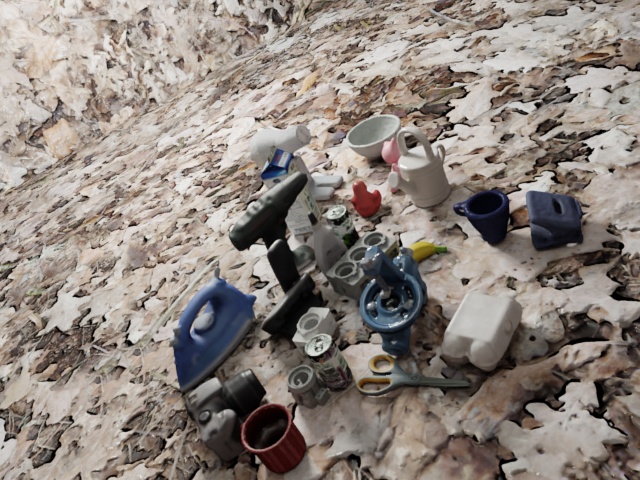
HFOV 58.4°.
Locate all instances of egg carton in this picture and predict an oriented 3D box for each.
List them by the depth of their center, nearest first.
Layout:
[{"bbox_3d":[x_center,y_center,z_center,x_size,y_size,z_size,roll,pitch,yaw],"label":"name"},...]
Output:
[{"bbox_3d":[0.282,0.154,0.990,0.107,0.070,0.150,7,46,39],"label":"egg carton"}]

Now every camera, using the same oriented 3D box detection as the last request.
[{"bbox_3d":[-0.168,0.305,1.062,0.137,0.101,0.142,-35,35,-11],"label":"camera"}]

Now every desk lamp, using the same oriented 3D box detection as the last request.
[{"bbox_3d":[-0.069,-0.219,1.586,0.202,0.214,0.118,0,43,34],"label":"desk lamp"}]

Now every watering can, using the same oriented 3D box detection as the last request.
[{"bbox_3d":[0.232,-0.176,1.345,0.100,0.194,0.173,0,43,34],"label":"watering can"}]

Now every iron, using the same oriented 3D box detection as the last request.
[{"bbox_3d":[-0.253,0.186,1.240,0.118,0.142,0.259,3,44,36],"label":"iron"}]

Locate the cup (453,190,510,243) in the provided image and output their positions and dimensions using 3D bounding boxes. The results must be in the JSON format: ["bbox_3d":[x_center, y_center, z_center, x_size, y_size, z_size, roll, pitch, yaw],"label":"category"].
[{"bbox_3d":[0.339,-0.041,1.185,0.117,0.095,0.092,1,43,35],"label":"cup"}]

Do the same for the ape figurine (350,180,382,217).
[{"bbox_3d":[0.109,-0.110,1.432,0.077,0.092,0.076,-6,39,27],"label":"ape figurine"}]

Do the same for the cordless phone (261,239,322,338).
[{"bbox_3d":[-0.087,0.101,1.202,0.093,0.185,0.148,6,46,39],"label":"cordless phone"}]

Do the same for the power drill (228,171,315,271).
[{"bbox_3d":[-0.091,-0.024,1.349,0.230,0.209,0.075,-35,35,-12],"label":"power drill"}]

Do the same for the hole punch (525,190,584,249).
[{"bbox_3d":[0.458,-0.050,1.121,0.101,0.091,0.108,-12,37,21],"label":"hole punch"}]

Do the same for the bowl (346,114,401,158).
[{"bbox_3d":[0.162,-0.287,1.645,0.167,0.075,0.167,-18,35,13],"label":"bowl"}]

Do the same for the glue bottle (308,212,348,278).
[{"bbox_3d":[0.012,0.005,1.274,0.078,0.173,0.037,-40,36,-19],"label":"glue bottle"}]

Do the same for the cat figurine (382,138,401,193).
[{"bbox_3d":[0.196,-0.204,1.476,0.067,0.118,0.128,-14,36,18],"label":"cat figurine"}]

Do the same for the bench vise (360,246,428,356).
[{"bbox_3d":[0.123,0.076,1.063,0.121,0.220,0.207,-17,35,14],"label":"bench vise"}]
